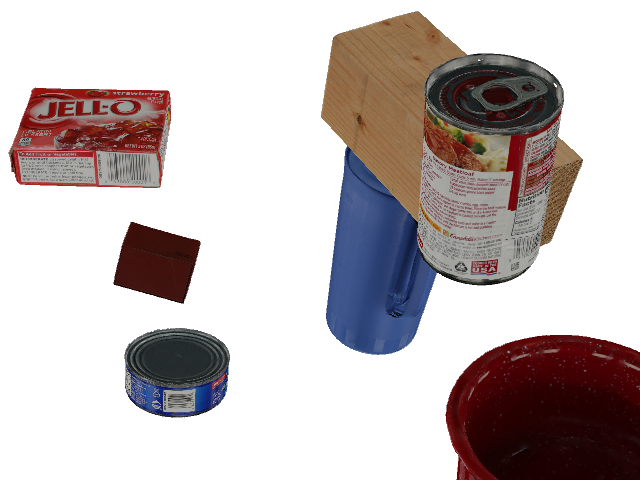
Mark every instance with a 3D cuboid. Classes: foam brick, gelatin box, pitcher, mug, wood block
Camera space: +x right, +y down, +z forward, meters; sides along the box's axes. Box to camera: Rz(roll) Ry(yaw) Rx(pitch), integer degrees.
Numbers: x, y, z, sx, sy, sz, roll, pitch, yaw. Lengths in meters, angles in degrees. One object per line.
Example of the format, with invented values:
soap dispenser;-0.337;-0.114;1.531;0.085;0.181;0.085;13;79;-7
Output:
foam brick;-0.171;0.023;1.118;0.078;0.051;0.053;16;29;-5
gelatin box;-0.140;-0.065;0.659;0.089;0.030;0.073;1;37;-3
pitcher;0.077;0.014;1.166;0.145;0.243;0.149;26;41;19
mug;0.103;0.096;0.392;0.117;0.081;0.093;5;36;9
wood block;0.096;-0.082;0.846;0.090;0.091;0.206;-21;53;-27

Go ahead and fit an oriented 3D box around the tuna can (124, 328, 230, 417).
tuna can;-0.118;0.108;0.878;0.086;0.034;0.086;4;26;-2

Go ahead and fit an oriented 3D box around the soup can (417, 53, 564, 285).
soup can;0.086;-0.035;0.552;0.068;0.102;0.068;-1;41;1
